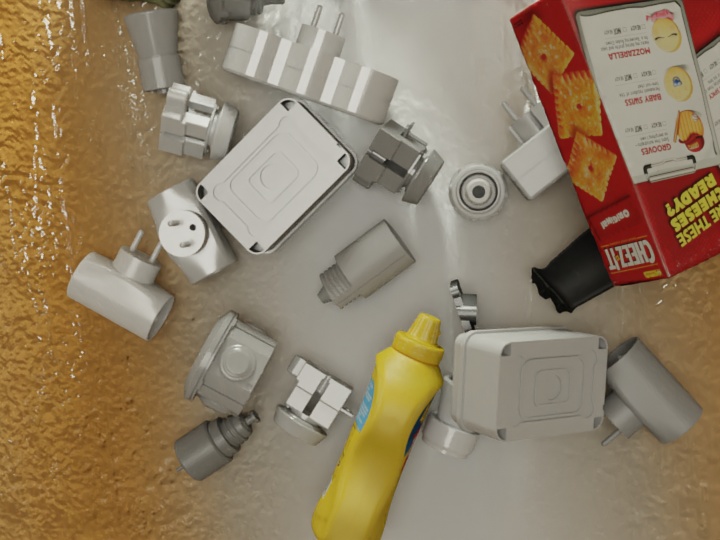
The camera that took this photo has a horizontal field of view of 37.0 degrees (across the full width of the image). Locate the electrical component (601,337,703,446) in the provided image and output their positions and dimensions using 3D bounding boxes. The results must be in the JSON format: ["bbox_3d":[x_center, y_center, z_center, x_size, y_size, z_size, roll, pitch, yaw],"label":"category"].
[{"bbox_3d":[0.217,0.107,0.858,0.079,0.044,0.077,-42,90,7],"label":"electrical component"}]

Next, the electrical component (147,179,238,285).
[{"bbox_3d":[-0.139,-0.030,0.864,0.044,0.079,0.077,-28,92,5],"label":"electrical component"}]

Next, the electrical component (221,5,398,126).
[{"bbox_3d":[-0.035,-0.172,0.856,0.138,0.052,0.073,20,97,4],"label":"electrical component"}]

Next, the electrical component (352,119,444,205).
[{"bbox_3d":[0.033,-0.084,0.859,0.055,0.048,0.066,33,114,3],"label":"electrical component"}]

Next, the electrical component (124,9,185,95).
[{"bbox_3d":[-0.164,-0.176,0.875,0.044,0.044,0.065,-8,99,6],"label":"electrical component"}]

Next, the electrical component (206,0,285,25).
[{"bbox_3d":[-0.092,-0.222,0.863,0.062,0.048,0.048,-4,95,-14],"label":"electrical component"}]

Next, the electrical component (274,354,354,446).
[{"bbox_3d":[-0.039,0.110,0.884,0.066,0.048,0.055,32,90,2],"label":"electrical component"}]

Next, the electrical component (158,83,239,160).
[{"bbox_3d":[-0.130,-0.116,0.868,0.055,0.066,0.048,15,56,-5],"label":"electrical component"}]

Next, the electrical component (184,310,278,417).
[{"bbox_3d":[-0.105,0.077,0.871,0.051,0.080,0.080,28,97,-3],"label":"electrical component"}]

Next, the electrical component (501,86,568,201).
[{"bbox_3d":[0.143,-0.109,0.847,0.083,0.047,0.075,-38,88,7],"label":"electrical component"}]

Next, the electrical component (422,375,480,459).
[{"bbox_3d":[0.079,0.119,0.873,0.045,0.045,0.055,22,97,3],"label":"electrical component"}]

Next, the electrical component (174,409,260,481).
[{"bbox_3d":[-0.118,0.142,0.896,0.078,0.040,0.040,-34,91,7],"label":"electrical component"}]

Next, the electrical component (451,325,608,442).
[{"bbox_3d":[0.130,0.086,0.833,0.113,0.057,0.078,-1,96,-33],"label":"electrical component"}]

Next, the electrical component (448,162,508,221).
[{"bbox_3d":[0.093,-0.062,0.848,0.048,0.062,0.048,0,94,6],"label":"electrical component"}]

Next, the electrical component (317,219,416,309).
[{"bbox_3d":[0.000,0.000,0.871,0.081,0.043,0.043,-36,91,7],"label":"electrical component"}]

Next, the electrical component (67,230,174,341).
[{"bbox_3d":[-0.190,0.006,0.890,0.077,0.043,0.079,29,97,3],"label":"electrical component"}]

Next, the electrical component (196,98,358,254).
[{"bbox_3d":[-0.066,-0.075,0.865,0.113,0.057,0.078,-44,89,7],"label":"electrical component"}]
